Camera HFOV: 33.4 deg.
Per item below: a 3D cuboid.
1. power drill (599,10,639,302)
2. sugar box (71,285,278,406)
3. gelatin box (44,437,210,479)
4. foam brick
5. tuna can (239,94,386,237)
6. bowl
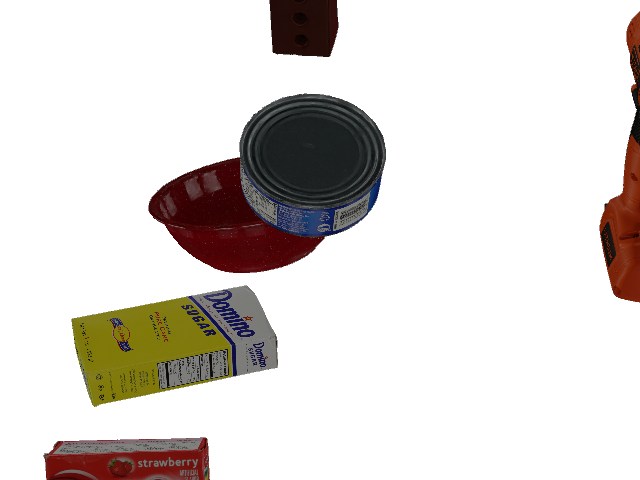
[{"bbox_3d":[0.240,-0.049,0.747,0.057,0.188,0.184,4,37,7],"label":"power drill"},{"bbox_3d":[-0.136,0.095,0.997,0.176,0.048,0.093,-13,34,-15],"label":"sugar box"},{"bbox_3d":[-0.106,0.149,0.592,0.089,0.073,0.030,-2,5,1],"label":"gelatin box"},{"bbox_3d":[-0.014,-0.204,0.917,0.053,0.078,0.051,4,45,8],"label":"foam brick"},{"bbox_3d":[-0.005,-0.044,0.634,0.086,0.086,0.034,0,-35,-4],"label":"tuna can"},{"bbox_3d":[-0.050,-0.018,0.841,0.162,0.055,0.162,-8,23,3],"label":"bowl"}]
